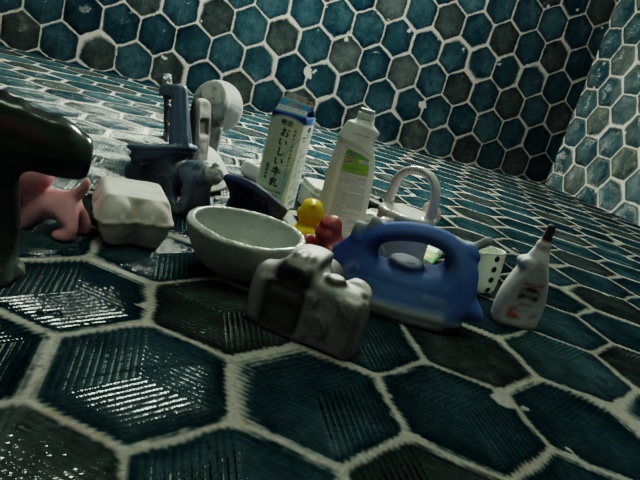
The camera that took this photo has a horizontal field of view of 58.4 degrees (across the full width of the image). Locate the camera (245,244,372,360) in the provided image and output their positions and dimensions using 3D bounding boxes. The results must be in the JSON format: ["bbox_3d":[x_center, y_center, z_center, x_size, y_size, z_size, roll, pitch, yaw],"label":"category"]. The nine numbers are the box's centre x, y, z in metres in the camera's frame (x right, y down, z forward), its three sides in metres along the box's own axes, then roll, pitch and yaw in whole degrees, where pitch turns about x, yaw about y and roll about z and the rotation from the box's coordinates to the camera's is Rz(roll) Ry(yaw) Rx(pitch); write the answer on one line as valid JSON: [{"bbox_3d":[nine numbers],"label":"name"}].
[{"bbox_3d":[0.002,0.059,0.705,0.143,0.101,0.137,21,17,15],"label":"camera"}]

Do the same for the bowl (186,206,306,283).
[{"bbox_3d":[-0.108,0.013,0.797,0.167,0.075,0.167,15,16,-4],"label":"bowl"}]

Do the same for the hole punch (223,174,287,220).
[{"bbox_3d":[-0.119,-0.068,1.021,0.108,0.091,0.101,25,19,28],"label":"hole punch"}]

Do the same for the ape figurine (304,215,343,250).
[{"bbox_3d":[0.008,0.003,0.908,0.076,0.092,0.077,6,19,-29],"label":"ape figurine"}]

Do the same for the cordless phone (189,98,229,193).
[{"bbox_3d":[-0.227,-0.188,1.146,0.094,0.185,0.148,19,17,11],"label":"cordless phone"}]

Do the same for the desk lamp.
[{"bbox_3d":[-0.250,-0.259,1.306,0.118,0.213,0.203,14,17,-7],"label":"desk lamp"}]

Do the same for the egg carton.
[{"bbox_3d":[-0.275,-0.044,0.834,0.107,0.069,0.150,7,19,-28],"label":"egg carton"}]

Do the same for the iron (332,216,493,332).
[{"bbox_3d":[0.117,0.033,0.827,0.258,0.141,0.118,15,16,-4],"label":"iron"}]

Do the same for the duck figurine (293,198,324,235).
[{"bbox_3d":[-0.021,-0.029,0.997,0.077,0.086,0.104,14,17,-6],"label":"duck figurine"}]

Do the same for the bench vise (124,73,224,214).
[{"bbox_3d":[-0.241,-0.168,1.007,0.207,0.220,0.122,19,17,11],"label":"bench vise"}]

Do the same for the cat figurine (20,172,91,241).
[{"bbox_3d":[-0.365,-0.072,0.756,0.128,0.118,0.067,15,16,-2],"label":"cat figurine"}]

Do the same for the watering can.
[{"bbox_3d":[0.145,-0.031,0.969,0.100,0.194,0.173,20,17,13],"label":"watering can"}]

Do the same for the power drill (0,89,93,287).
[{"bbox_3d":[-0.356,-0.062,0.573,0.230,0.208,0.075,6,19,-31],"label":"power drill"}]

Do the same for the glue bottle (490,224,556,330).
[{"bbox_3d":[0.331,0.055,0.898,0.078,0.173,0.037,11,17,-15],"label":"glue bottle"}]
